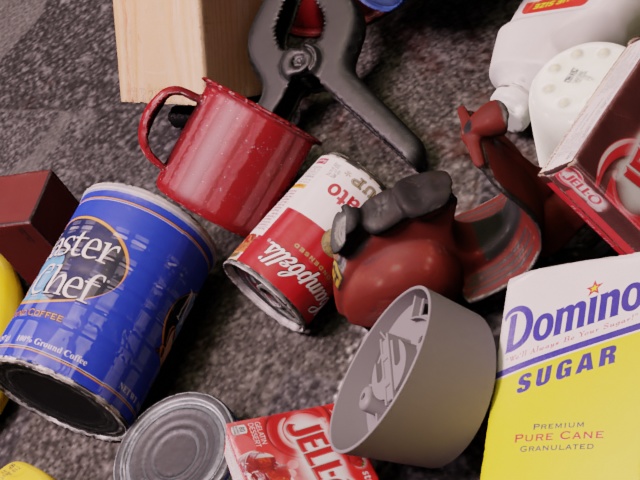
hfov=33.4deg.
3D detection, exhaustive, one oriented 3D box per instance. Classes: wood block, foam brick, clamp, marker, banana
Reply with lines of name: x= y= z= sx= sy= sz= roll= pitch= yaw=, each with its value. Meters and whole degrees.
wood block: x=-0.101 y=-0.213 z=0.828 sx=0.090 sy=0.206 sz=0.090 roll=7 pitch=16 yaw=33
foam brick: x=-0.211 y=-0.007 z=0.811 sx=0.053 sy=0.078 sz=0.051 roll=-5 pitch=50 yaw=23
clamp: x=-0.018 y=-0.118 z=0.796 sx=0.165 sy=0.036 sz=0.210 roll=-18 pitch=64 yaw=16
marker: x=-0.072 y=-0.100 z=0.852 sx=0.121 sy=0.020 sz=0.020 roll=3 pitch=55 yaw=31
banana: x=-0.249 y=0.076 z=0.789 sx=0.070 sy=0.037 sz=0.197 roll=-14 pitch=48 yaw=18

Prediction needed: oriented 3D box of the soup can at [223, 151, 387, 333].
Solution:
soup can: x=-0.005 y=0.001 z=0.695 sx=0.069 sy=0.068 sz=0.102 roll=27 pitch=69 yaw=41

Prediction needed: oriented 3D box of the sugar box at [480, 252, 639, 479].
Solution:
sugar box: x=0.130 y=0.095 z=0.530 sx=0.094 sy=0.048 sz=0.176 roll=-14 pitch=55 yaw=41

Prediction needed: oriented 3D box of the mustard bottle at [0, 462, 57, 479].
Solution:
mustard bottle: x=-0.134 y=0.200 z=0.605 sx=0.192 sy=0.058 sz=0.096 roll=14 pitch=63 yaw=37

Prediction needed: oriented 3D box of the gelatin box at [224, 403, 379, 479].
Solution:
gelatin box: x=-0.007 y=0.135 z=0.589 sx=0.073 sy=0.030 sz=0.089 roll=-8 pitch=43 yaw=-17

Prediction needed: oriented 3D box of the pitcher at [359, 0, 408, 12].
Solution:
pitcher: x=0.117 y=-0.274 z=0.775 sx=0.242 sy=0.149 sz=0.145 roll=-33 pitch=12 yaw=-14

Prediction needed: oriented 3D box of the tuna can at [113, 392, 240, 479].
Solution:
tuna can: x=-0.082 y=0.136 z=0.648 sx=0.086 sy=0.033 sz=0.086 roll=-15 pitch=47 yaw=17

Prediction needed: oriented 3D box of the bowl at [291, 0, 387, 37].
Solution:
bowl: x=0.015 y=-0.247 z=0.904 sx=0.162 sy=0.055 sz=0.162 roll=-15 pitch=48 yaw=17

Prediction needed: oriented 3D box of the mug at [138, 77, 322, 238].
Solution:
mug: x=-0.067 y=-0.058 z=0.718 sx=0.081 sy=0.117 sz=0.093 roll=-61 pitch=26 yaw=3

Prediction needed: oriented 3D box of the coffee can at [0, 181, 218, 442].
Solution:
coffee can: x=-0.142 y=0.047 z=0.708 sx=0.103 sy=0.102 sz=0.140 roll=5 pitch=56 yaw=32

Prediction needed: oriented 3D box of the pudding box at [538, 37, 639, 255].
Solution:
pudding box: x=0.184 y=-0.048 z=0.582 sx=0.113 sy=0.090 sz=0.039 roll=-54 pitch=14 yaw=-23

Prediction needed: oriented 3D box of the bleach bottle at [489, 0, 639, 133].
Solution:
bleach bottle: x=0.200 y=-0.173 z=0.733 sx=0.103 sy=0.068 sz=0.250 roll=19 pitch=66 yaw=46
